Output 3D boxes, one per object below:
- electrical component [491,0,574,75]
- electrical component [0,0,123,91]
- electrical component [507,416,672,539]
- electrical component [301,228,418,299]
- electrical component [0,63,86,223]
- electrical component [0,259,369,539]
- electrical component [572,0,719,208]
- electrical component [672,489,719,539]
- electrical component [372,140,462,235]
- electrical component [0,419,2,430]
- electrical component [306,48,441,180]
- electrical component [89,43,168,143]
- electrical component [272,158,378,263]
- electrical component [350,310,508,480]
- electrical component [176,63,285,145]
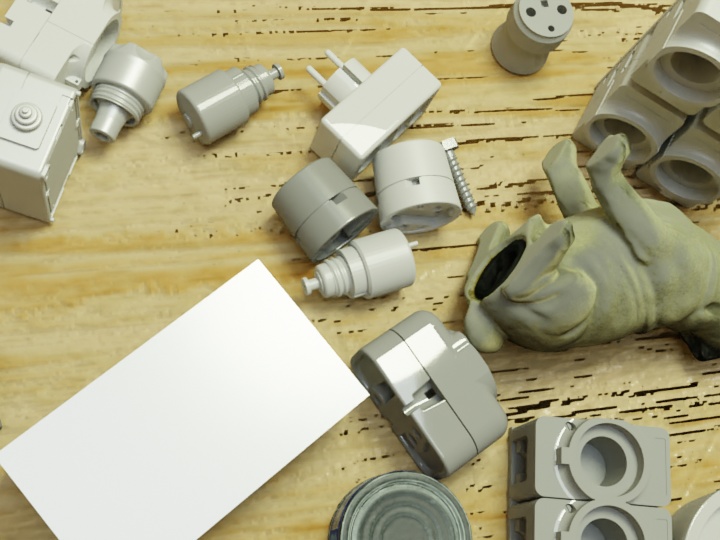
[{"bbox_3d":[0.124,-0.172,0.774,0.045,0.055,0.045,4,73,-12],"label":"electrical component"},{"bbox_3d":[-0.193,-0.155,0.700,0.056,0.050,0.089,27,70,-3],"label":"electrical component"},{"bbox_3d":[0.143,0.172,0.671,0.089,0.061,0.150,7,72,-11],"label":"electrical component"},{"bbox_3d":[0.000,0.000,0.702,0.078,0.040,0.040,-17,78,-16],"label":"electrical component"},{"bbox_3d":[-0.207,-0.079,0.649,0.061,0.096,0.061,19,70,-6],"label":"electrical component"},{"bbox_3d":[-0.103,0.096,0.640,0.186,0.060,0.105,-38,85,-20],"label":"electrical component"},{"bbox_3d":[0.228,-0.114,0.710,0.105,0.186,0.060,31,70,-2],"label":"electrical component"},{"bbox_3d":[0.242,0.193,0.688,0.108,0.060,0.108,4,73,-12],"label":"electrical component"},{"bbox_3d":[0.037,-0.056,0.721,0.055,0.055,0.047,-6,71,-14],"label":"electrical component"},{"bbox_3d":[-0.233,0.068,0.627,0.045,0.045,0.055,-4,74,-14],"label":"electrical component"},{"bbox_3d":[-0.003,-0.118,0.733,0.076,0.047,0.083,44,70,3],"label":"electrical component"},{"bbox_3d":[-0.155,-0.113,0.700,0.043,0.043,0.062,23,71,-5],"label":"electrical component"},{"bbox_3d":[-0.024,-0.040,0.702,0.055,0.055,0.047,-36,80,-20],"label":"electrical component"},{"bbox_3d":[0.046,0.077,0.682,0.059,0.053,0.095,-33,83,-19],"label":"electrical component"},{"bbox_3d":[-0.086,-0.115,0.717,0.078,0.040,0.040,-32,83,-19],"label":"electrical component"}]
